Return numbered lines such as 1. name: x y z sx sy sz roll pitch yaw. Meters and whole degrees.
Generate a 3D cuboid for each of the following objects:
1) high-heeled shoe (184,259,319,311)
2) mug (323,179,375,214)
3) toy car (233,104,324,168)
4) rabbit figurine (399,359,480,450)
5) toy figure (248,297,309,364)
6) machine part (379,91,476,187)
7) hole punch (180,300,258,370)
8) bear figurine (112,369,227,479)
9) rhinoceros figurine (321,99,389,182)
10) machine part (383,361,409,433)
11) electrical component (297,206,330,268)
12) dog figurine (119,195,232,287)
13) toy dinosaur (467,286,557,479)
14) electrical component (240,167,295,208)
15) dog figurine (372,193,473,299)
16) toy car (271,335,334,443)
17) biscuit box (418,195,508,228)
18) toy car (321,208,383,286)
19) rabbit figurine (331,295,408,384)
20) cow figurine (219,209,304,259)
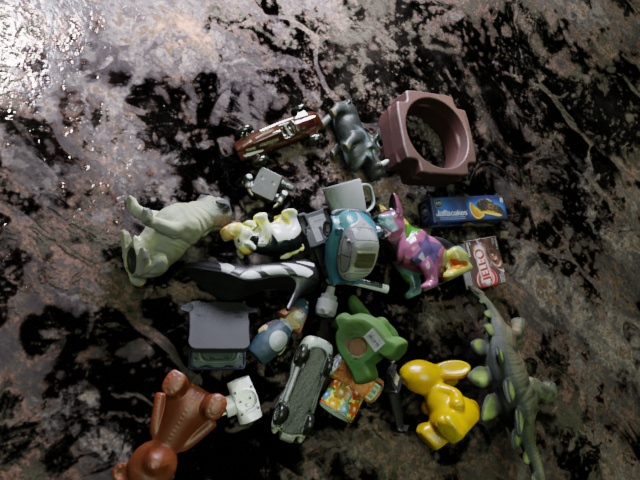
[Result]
1. high-heeled shoe: -0.126 0.055 1.050 0.249 0.086 0.145 22 43 0
2. mug: 0.067 -0.071 1.137 0.109 0.081 0.107 -15 96 -29
3. toy car: -0.084 -0.221 1.128 0.202 0.053 0.089 -25 90 -24
4. rabbit figurine: 0.243 0.309 1.093 0.162 0.121 0.173 -36 73 -25
5. toy figure: -0.071 0.172 1.042 0.154 0.058 0.064 -45 139 -22
6. machine part: 0.240 -0.224 1.210 0.201 0.087 0.201 -1 73 -28
7. hole punch: -0.187 0.178 0.991 0.142 0.092 0.116 1 45 -10
8. bear figurine: -0.256 0.333 0.905 0.120 0.132 0.196 33 64 -2
9. rhinoceros figurine: 0.077 -0.214 1.176 0.112 0.073 0.190 -25 85 -33
10. machine part: 0.149 0.314 1.064 0.039 0.084 0.138 -8 99 10
11. electrical component: -0.002 -0.003 1.110 0.075 0.048 0.119 -15 82 -21
12. dog figurine: -0.259 0.000 1.003 0.190 0.121 0.172 1 120 -41
13. toy dinosaur: 0.396 0.314 1.107 0.198 0.105 0.471 -5 70 -47
14. electrical component: -0.108 -0.107 1.096 0.102 0.045 0.078 31 71 -11
15. dog figurine: 0.205 0.002 1.151 0.191 0.108 0.219 -22 83 -21
16. toy car: -0.032 0.284 1.030 0.073 0.056 0.201 24 74 -12
17. biscuit box: 0.327 -0.065 1.231 0.203 0.059 0.063 -4 79 -20
18. toy car: 0.065 0.021 1.058 0.109 0.103 0.161 5 100 -25
19. rabbit figurine: 0.093 0.194 1.059 0.159 0.170 0.121 40 101 22
20. cow figurine: -0.110 -0.001 1.044 0.167 0.068 0.098 -14 83 -35
